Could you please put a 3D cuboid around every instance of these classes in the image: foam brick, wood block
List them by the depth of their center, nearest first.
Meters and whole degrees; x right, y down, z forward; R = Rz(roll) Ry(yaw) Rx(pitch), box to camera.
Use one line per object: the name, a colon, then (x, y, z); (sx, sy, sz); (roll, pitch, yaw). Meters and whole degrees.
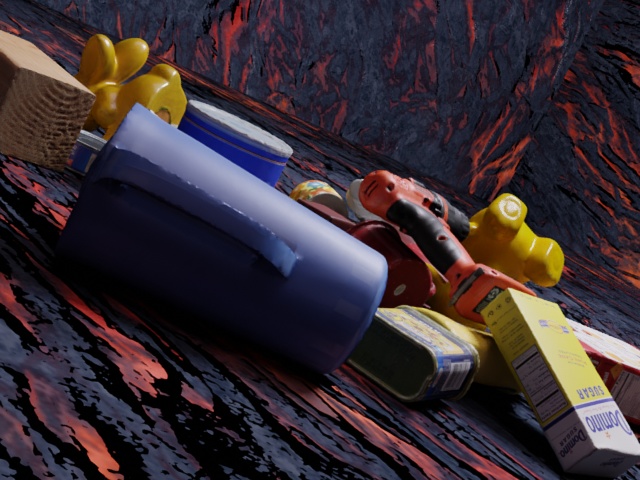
wood block: (-0.330, -0.159, 1.140); (0.090, 0.091, 0.206); (18, 12, -39)
foam brick: (-0.008, 0.001, 1.173); (0.053, 0.078, 0.051); (33, 13, 34)

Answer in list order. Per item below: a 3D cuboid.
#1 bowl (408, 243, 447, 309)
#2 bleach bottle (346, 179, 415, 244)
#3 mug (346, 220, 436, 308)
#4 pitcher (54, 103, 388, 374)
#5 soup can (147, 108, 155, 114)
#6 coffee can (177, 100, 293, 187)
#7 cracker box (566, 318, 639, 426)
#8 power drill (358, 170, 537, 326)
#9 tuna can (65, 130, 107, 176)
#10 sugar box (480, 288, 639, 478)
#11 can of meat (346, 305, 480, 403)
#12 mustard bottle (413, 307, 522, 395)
bowl: (0.147, 0.049, 1.402); (0.162, 0.055, 0.162); (26, 9, -5)
bleach bottle: (0.091, -0.029, 1.459); (0.103, 0.068, 0.250); (33, -3, 30)
mug: (0.077, 0.040, 1.157); (0.117, 0.093, 0.082); (18, 17, -35)
pitcher: (-0.071, 0.005, 0.826); (0.242, 0.145, 0.149); (28, 31, -7)
soup can: (-0.167, -0.081, 1.131); (0.102, 0.068, 0.068); (44, 4, -17)
coffee can: (-0.100, -0.040, 0.953); (0.103, 0.140, 0.103); (25, 9, -5)
cracker box: (0.329, 0.155, 1.270); (0.213, 0.072, 0.164); (21, 9, -26)
power drill: (0.140, 0.012, 1.117); (0.184, 0.057, 0.188); (19, 24, -48)
tuna can: (-0.253, -0.093, 1.163); (0.086, 0.034, 0.086); (26, 9, -5)
sugar box: (0.222, 0.131, 0.982); (0.093, 0.048, 0.176); (16, 36, -45)
can of meat: (0.076, 0.099, 0.931); (0.102, 0.057, 0.083); (32, 12, 30)
mustard bottle: (0.158, 0.115, 1.054); (0.191, 0.058, 0.096); (19, 0, -40)
